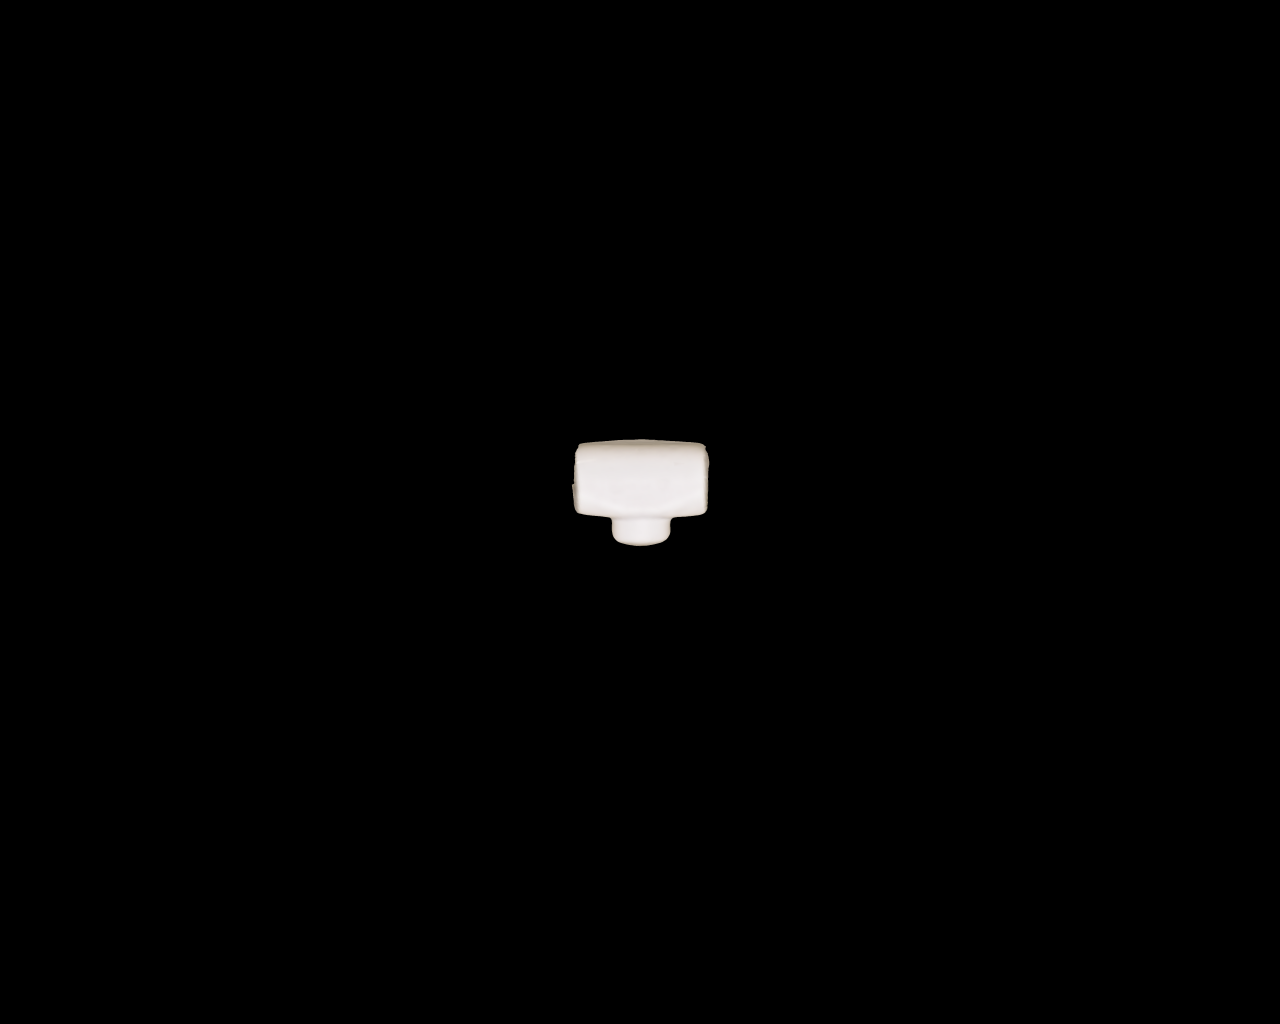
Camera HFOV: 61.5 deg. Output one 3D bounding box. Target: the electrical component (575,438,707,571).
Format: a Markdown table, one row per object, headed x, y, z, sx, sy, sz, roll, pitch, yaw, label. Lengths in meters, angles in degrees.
| x | y | z | sx | sy | sz | roll | pitch | yaw | label |
| --- | --- | --- | --- | --- | --- | --- | --- | --- | --- |
| 0.001 | -0.003 | 0.650 | 0.077 | 0.079 | 0.044 | 0 | 13 | 0 | electrical component |
